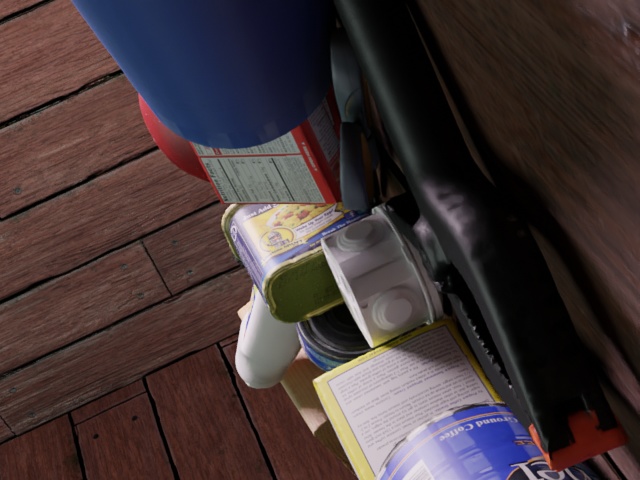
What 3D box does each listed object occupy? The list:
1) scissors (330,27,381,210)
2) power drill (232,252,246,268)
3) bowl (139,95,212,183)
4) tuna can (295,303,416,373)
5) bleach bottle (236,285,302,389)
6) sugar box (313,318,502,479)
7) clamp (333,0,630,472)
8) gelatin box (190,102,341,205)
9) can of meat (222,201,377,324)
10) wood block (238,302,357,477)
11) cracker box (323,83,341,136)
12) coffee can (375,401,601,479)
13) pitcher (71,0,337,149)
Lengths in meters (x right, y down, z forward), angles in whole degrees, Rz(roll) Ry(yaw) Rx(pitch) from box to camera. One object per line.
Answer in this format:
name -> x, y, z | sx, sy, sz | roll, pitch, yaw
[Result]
scissors -> 0.024, -0.034, 0.577 | 0.202, 0.016, 0.096 | 74, -165, -61
power drill -> -0.066, -0.073, 0.987 | 0.188, 0.057, 0.185 | 64, 150, 6
bowl -> -0.093, -0.103, 0.847 | 0.162, 0.055, 0.162 | 45, -151, -35
tuna can -> 0.025, 0.053, 0.753 | 0.034, 0.086, 0.086 | 77, 167, -60
bleach bottle -> -0.035, 0.063, 0.919 | 0.251, 0.068, 0.102 | 110, 171, -51
sugar box -> 0.072, 0.131, 0.582 | 0.048, 0.093, 0.176 | 69, 174, -50
clamp -> 0.053, -0.009, 0.411 | 0.210, 0.036, 0.164 | -114, 2, -47
gelatin box -> -0.033, -0.057, 0.622 | 0.089, 0.030, 0.073 | 2, 133, 35
can of meat -> -0.005, 0.001, 0.722 | 0.084, 0.102, 0.057 | 56, 170, 50
wood block -> 0.009, 0.121, 1.053 | 0.090, 0.091, 0.206 | 50, -179, -37
cracker box -> -0.060, -0.159, 0.679 | 0.164, 0.072, 0.213 | -121, 8, -51
coffee can -> 0.086, 0.141, 0.423 | 0.140, 0.102, 0.103 | -125, 11, -67
pitcher -> -0.057, -0.147, 0.465 | 0.145, 0.149, 0.243 | 47, 172, 21
